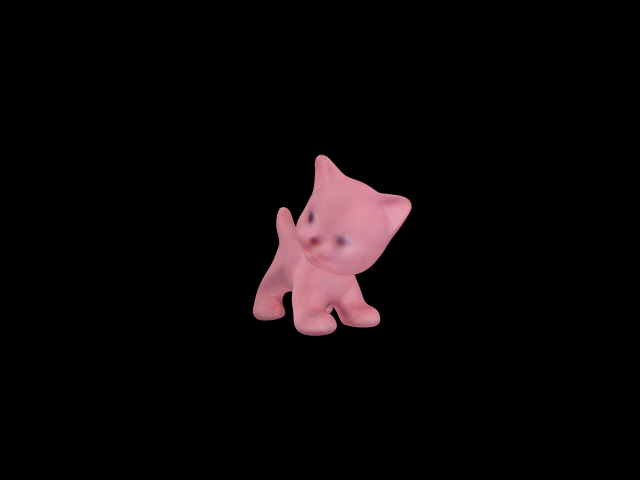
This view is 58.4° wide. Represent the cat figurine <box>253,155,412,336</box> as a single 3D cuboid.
[{"bbox_3d":[0.004,0.001,0.400,0.067,0.118,0.127,-1,2,-34],"label":"cat figurine"}]
